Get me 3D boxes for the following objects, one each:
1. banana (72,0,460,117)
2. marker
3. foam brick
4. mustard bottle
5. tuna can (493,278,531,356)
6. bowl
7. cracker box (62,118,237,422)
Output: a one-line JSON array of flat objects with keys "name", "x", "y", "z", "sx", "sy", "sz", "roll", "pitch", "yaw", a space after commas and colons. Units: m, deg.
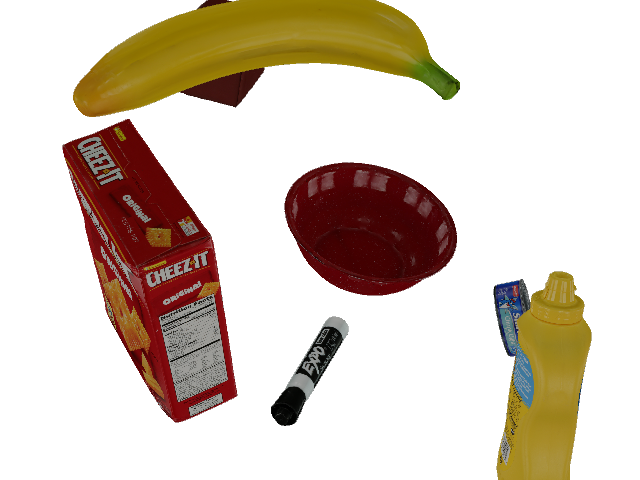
[{"name": "banana", "x": -0.029, "y": -0.099, "z": 0.554, "sx": 0.197, "sy": 0.037, "sz": 0.069, "roll": -5, "pitch": 44, "yaw": -9}, {"name": "marker", "x": -0.007, "y": 0.090, "z": 0.742, "sx": 0.020, "sy": 0.020, "sz": 0.121, "roll": 0, "pitch": 26, "yaw": 21}, {"name": "foam brick", "x": -0.073, "y": -0.144, "z": 0.807, "sx": 0.053, "sy": 0.051, "sz": 0.078, "roll": 15, "pitch": 32, "yaw": 7}, {"name": "mustard bottle", "x": 0.181, "y": 0.116, "z": 0.860, "sx": 0.058, "sy": 0.192, "sz": 0.096, "roll": 4, "pitch": 21, "yaw": 2}, {"name": "tuna can", "x": 0.224, "y": 0.089, "z": 1.224, "sx": 0.034, "sy": 0.086, "sz": 0.086, "roll": -12, "pitch": -3, "yaw": 15}, {"name": "bowl", "x": 0.041, "y": -0.001, "z": 0.988, "sx": 0.162, "sy": 0.055, "sz": 0.162, "roll": 9, "pitch": 42, "yaw": -8}, {"name": "cracker box", "x": -0.146, "y": 0.031, "z": 0.917, "sx": 0.072, "sy": 0.214, "sz": 0.164, "roll": -24, "pitch": 51, "yaw": -18}]
